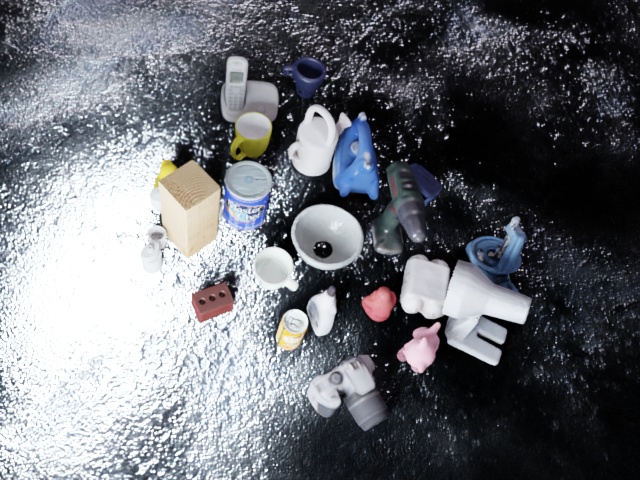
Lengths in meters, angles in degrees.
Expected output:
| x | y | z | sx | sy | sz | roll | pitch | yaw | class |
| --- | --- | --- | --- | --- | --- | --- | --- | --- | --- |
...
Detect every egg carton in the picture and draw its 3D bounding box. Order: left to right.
| x | y | z | sx | sy | sz | roll | pitch | yaw | class |
| --- | --- | --- | --- | --- | --- | --- | --- | --- | --- |
| 0.242 | 0.106 | 1.319 | 0.107 | 0.069 | 0.150 | 15 | 59 | -4 | egg carton |

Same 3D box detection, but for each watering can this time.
| x | y | z | sx | sy | sz | roll | pitch | yaw | class |
| --- | --- | --- | --- | --- | --- | --- | --- | --- | --- |
| -0.002 | -0.257 | 1.396 | 0.101 | 0.194 | 0.173 | 31 | 59 | 6 | watering can |

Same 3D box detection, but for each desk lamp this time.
| x | y | z | sx | sy | sz | roll | pitch | yaw | class |
| --- | --- | --- | --- | --- | --- | --- | --- | --- | --- |
| 0.343 | 0.152 | 1.231 | 0.203 | 0.213 | 0.118 | 26 | 59 | 3 | desk lamp |

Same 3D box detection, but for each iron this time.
| x | y | z | sx | sy | sz | roll | pitch | yaw | class |
| --- | --- | --- | --- | --- | --- | --- | --- | --- | --- |
| 0.100 | -0.233 | 1.436 | 0.119 | 0.141 | 0.258 | 4 | 60 | -10 | iron |

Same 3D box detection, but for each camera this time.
| x | y | z | sx | sy | sz | roll | pitch | yaw | class |
| --- | --- | --- | --- | --- | --- | --- | --- | --- | --- |
| 0.068 | 0.313 | 1.145 | 0.143 | 0.101 | 0.136 | -23 | 68 | -23 | camera |

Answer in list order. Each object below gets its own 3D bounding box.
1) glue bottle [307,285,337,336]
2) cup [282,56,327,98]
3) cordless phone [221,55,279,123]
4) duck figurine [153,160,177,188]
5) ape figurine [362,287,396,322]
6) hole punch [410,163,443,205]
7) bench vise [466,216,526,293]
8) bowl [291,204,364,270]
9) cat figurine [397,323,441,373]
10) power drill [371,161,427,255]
| x | y | z | sx | sy | sz | roll | pitch | yaw | class |
| --- | --- | --- | --- | --- | --- | --- | --- | --- | --- |
| 0.011 | 0.136 | 1.190 | 0.037 | 0.173 | 0.078 | -12 | 64 | -18 | glue bottle |
| -0.047 | -0.431 | 1.542 | 0.118 | 0.095 | 0.091 | 3 | 60 | -11 | cup |
| -0.173 | -0.380 | 1.433 | 0.148 | 0.185 | 0.094 | -3 | 62 | -14 | cordless phone |
| -0.343 | -0.135 | 1.315 | 0.078 | 0.086 | 0.104 | -12 | 64 | -18 | duck figurine |
| 0.135 | 0.134 | 1.266 | 0.078 | 0.092 | 0.076 | 8 | 60 | -8 | ape figurine |
| 0.250 | -0.146 | 1.450 | 0.108 | 0.091 | 0.101 | 44 | 62 | 13 | hole punch |
| 0.428 | 0.055 | 1.301 | 0.122 | 0.219 | 0.207 | -24 | 69 | -23 | bench vise |
| 0.012 | 0.005 | 1.322 | 0.167 | 0.074 | 0.167 | 6 | 60 | -9 | bowl |
| 0.219 | 0.227 | 1.217 | 0.067 | 0.117 | 0.128 | 37 | 60 | 9 | cat figurine |
| 0.183 | -0.054 | 1.315 | 0.076 | 0.208 | 0.229 | 0 | 61 | -12 | power drill |
